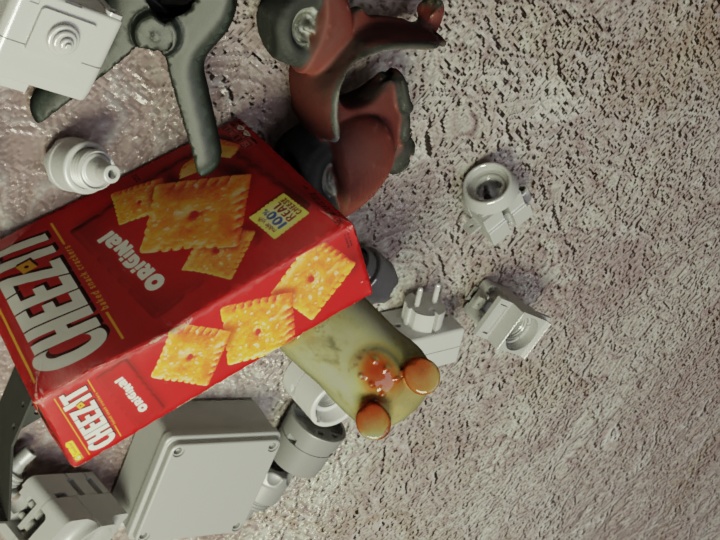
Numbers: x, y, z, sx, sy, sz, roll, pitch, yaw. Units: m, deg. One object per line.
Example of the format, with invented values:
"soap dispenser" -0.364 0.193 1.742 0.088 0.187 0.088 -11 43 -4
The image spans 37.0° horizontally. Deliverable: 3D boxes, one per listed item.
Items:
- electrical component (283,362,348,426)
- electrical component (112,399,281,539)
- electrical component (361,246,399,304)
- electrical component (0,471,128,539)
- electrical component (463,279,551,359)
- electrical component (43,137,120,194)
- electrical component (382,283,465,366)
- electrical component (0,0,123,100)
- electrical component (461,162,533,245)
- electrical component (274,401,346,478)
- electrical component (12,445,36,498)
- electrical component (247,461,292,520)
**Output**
"electrical component" -0.032 0.102 0.930 0.055 0.047 0.055 -20 133 -23
"electrical component" -0.137 0.166 0.896 0.109 0.056 0.108 4 120 -39
"electrical component" 0.000 0.000 0.875 0.043 0.043 0.062 -46 137 3
"electrical component" -0.227 0.194 0.829 0.050 0.056 0.089 -48 161 6
"electrical component" 0.133 0.043 0.994 0.081 0.063 0.042 22 110 -45
"electrical component" -0.172 -0.064 0.678 0.035 0.061 0.035 -14 110 -41
"electrical component" 0.054 0.045 0.948 0.066 0.047 0.076 -11 129 -30
"electrical component" -0.179 -0.134 0.592 0.062 0.096 0.061 13 116 -43
"electrical component" 0.114 -0.059 0.912 0.066 0.048 0.055 -39 145 -4
"electrical component" -0.048 0.151 0.954 0.055 0.055 0.047 12 119 -42
"electrical component" -0.269 0.156 0.806 0.061 0.035 0.035 -43 138 -2
"electrical component" -0.092 0.196 0.965 0.043 0.043 0.062 16 114 -43
